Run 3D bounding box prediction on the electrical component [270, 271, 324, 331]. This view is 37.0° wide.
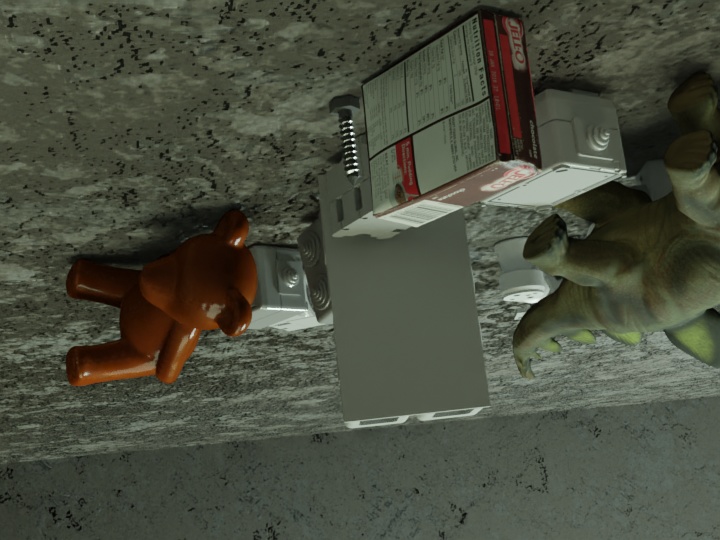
[{"bbox_3d":[-0.069,0.029,1.095,0.056,0.050,0.089,-12,165,23],"label":"electrical component"}]

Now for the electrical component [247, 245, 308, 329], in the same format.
[{"bbox_3d":[-0.095,0.015,1.003,0.061,0.061,0.096,5,162,-40],"label":"electrical component"}]

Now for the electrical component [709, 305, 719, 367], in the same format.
[{"bbox_3d":[0.352,0.007,0.991,0.062,0.150,0.089,-6,167,0],"label":"electrical component"}]

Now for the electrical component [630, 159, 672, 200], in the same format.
[{"bbox_3d":[0.234,-0.051,0.876,0.077,0.065,0.047,-6,166,-1],"label":"electrical component"}]

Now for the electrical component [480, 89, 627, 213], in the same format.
[{"bbox_3d":[0.127,-0.082,0.707,0.062,0.061,0.096,3,163,-34],"label":"electrical component"}]

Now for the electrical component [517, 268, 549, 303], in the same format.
[{"bbox_3d":[0.175,0.014,1.165,0.048,0.048,0.062,-3,175,-16],"label":"electrical component"}]

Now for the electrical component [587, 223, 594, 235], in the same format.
[{"bbox_3d":[0.234,-0.031,1.012,0.040,0.040,0.078,-9,166,10],"label":"electrical component"}]

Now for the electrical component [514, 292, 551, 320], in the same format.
[{"bbox_3d":[0.214,0.033,1.216,0.081,0.063,0.042,-7,166,1],"label":"electrical component"}]

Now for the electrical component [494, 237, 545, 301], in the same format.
[{"bbox_3d":[0.159,0.000,1.071,0.045,0.055,0.045,-6,166,-2],"label":"electrical component"}]

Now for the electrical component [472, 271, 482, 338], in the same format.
[{"bbox_3d":[0.068,0.028,1.040,0.060,0.105,0.186,-11,166,17],"label":"electrical component"}]

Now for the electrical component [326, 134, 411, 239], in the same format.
[{"bbox_3d":[0.018,-0.062,0.752,0.050,0.055,0.089,2,164,-31],"label":"electrical component"}]

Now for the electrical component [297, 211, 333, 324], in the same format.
[{"bbox_3d":[0.000,0.000,0.912,0.100,0.099,0.048,4,150,-36],"label":"electrical component"}]

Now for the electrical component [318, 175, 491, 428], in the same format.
[{"bbox_3d":[0.030,0.020,0.817,0.105,0.186,0.060,-6,166,-3],"label":"electrical component"}]

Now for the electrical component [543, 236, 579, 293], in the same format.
[{"bbox_3d":[0.225,0.009,1.112,0.050,0.055,0.089,-30,159,17],"label":"electrical component"}]
